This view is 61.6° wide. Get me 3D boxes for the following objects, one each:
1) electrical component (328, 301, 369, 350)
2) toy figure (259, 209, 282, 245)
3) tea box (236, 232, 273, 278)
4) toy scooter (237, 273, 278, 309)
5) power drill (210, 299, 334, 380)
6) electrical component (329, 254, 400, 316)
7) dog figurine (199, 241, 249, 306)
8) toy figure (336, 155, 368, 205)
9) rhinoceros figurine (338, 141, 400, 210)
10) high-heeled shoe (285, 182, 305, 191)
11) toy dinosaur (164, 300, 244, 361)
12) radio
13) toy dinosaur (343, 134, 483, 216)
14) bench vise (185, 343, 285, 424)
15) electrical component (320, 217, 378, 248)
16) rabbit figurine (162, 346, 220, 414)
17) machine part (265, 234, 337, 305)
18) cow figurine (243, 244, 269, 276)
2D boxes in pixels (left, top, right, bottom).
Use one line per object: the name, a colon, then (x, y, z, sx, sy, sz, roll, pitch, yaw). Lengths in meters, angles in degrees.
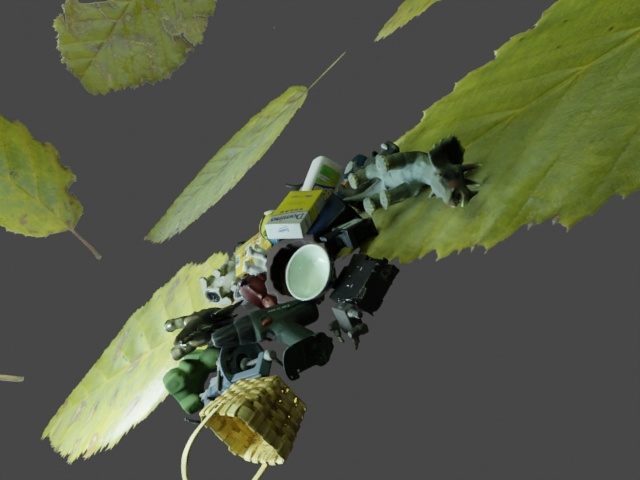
electrical component: (0.054, 0.164, 1.040, 0.045, 0.078, 0.102, -35, 24, -23)
toy figure: (-0.111, -0.026, 1.391, 0.089, 0.082, 0.180, -49, 26, 3)
tea box: (-0.170, 0.040, 1.562, 0.170, 0.068, 0.098, -31, 51, 36)
toy scooter: (-0.161, 0.127, 1.374, 0.075, 0.135, 0.184, -54, 23, 0)
power drill: (-0.085, 0.200, 1.084, 0.232, 0.085, 0.207, -20, 19, -25)
electrical component: (0.082, 0.089, 1.098, 0.134, 0.058, 0.115, -1, 53, 59)
dog figurine: (-0.276, 0.100, 1.681, 0.172, 0.121, 0.190, -29, 18, 35)
toy figure: (0.083, -0.155, 1.436, 0.154, 0.058, 0.064, -62, -13, -17)
rhinoceros figurine: (0.127, -0.166, 1.350, 0.190, 0.073, 0.112, -54, 23, -3)
high-heeled shoe: (-0.076, -0.061, 1.606, 0.145, 0.086, 0.248, 21, 96, 28)
toy dinosaur: (-0.291, 0.221, 1.364, 0.199, 0.105, 0.471, -22, 3, 12)
radio: (-0.003, -0.004, 1.357, 0.229, 0.073, 0.131, -46, 24, 9)
toy dinosaur: (0.185, -0.136, 1.152, 0.192, 0.131, 0.405, -15, 8, -14)
bench vise: (-0.172, 0.301, 1.181, 0.240, 0.128, 0.224, -32, 33, 45)
electrical component: (0.063, -0.010, 1.221, 0.119, 0.047, 0.075, -30, 17, -25)
rabbit figurine: (-0.312, 0.345, 1.404, 0.170, 0.121, 0.159, -38, 14, -14)
machine part: (-0.045, 0.072, 1.246, 0.179, 0.056, 0.179, -9, 68, 22)
cow figurine: (-0.140, 0.055, 1.402, 0.167, 0.098, 0.068, -40, -32, -85)
